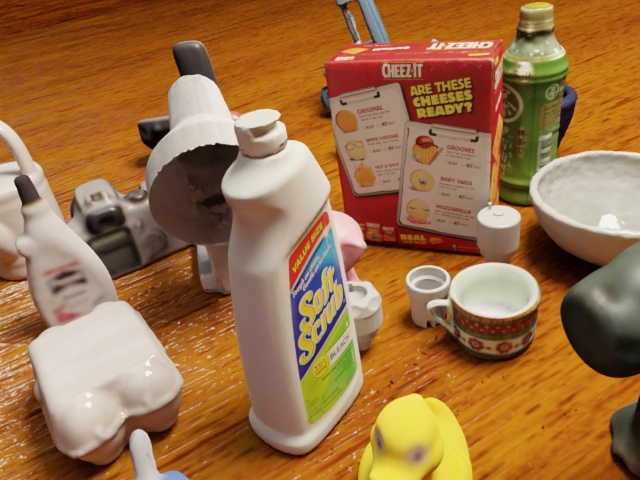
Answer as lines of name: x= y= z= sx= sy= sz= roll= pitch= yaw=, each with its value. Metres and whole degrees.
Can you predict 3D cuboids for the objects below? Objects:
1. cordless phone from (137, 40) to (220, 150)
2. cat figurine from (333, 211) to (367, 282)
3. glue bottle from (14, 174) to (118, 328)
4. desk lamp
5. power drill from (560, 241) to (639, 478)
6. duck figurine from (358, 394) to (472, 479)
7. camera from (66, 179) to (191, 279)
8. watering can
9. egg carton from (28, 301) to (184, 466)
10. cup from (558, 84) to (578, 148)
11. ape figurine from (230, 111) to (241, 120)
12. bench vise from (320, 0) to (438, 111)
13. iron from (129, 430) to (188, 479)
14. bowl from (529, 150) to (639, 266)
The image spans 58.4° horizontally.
cordless phone: x=-0.216 y=-0.212 z=0.889 sx=0.147 sy=0.185 sz=0.094 roll=-7 pitch=33 yaw=4
cat figurine: x=0.005 y=0.002 z=0.572 sx=0.067 sy=0.118 sz=0.127 roll=-16 pitch=34 yaw=-9
glue bottle: x=-0.265 y=0.013 z=0.574 sx=0.078 sy=0.173 sz=0.037 roll=-25 pitch=36 yaw=-22
desk lamp: x=-0.104 y=-0.049 z=0.589 sx=0.118 sy=0.214 sz=0.202 roll=-15 pitch=34 yaw=-8
power drill: x=0.254 y=0.054 z=0.349 sx=0.230 sy=0.209 sz=0.075 roll=-17 pitch=34 yaw=-11
duck figurine: x=0.061 y=0.139 z=0.381 sx=0.077 sy=0.086 sz=0.105 roll=10 pitch=38 yaw=27
camera: x=-0.250 y=-0.034 z=0.706 sx=0.143 sy=0.101 sz=0.136 roll=-24 pitch=36 yaw=-21
watering can: x=-0.376 y=-0.053 z=0.681 sx=0.101 sy=0.194 sz=0.172 roll=-19 pitch=35 yaw=-14
egg carton: x=-0.186 y=0.116 z=0.492 sx=0.107 sy=0.069 sz=0.149 roll=-27 pitch=37 yaw=-25
cup: x=0.291 y=-0.156 z=0.759 sx=0.091 sy=0.095 sz=0.118 roll=17 pitch=42 yaw=34
ape figurine: x=-0.120 y=-0.147 z=0.851 sx=0.076 sy=0.092 sz=0.077 roll=-13 pitch=33 yaw=-4
bench vise: x=0.093 y=-0.326 z=0.950 sx=0.207 sy=0.220 sz=0.121 roll=-16 pitch=34 yaw=-9
iron: x=-0.054 y=0.214 z=0.247 sx=0.119 sy=0.142 sz=0.257 roll=-16 pitch=34 yaw=-10
bowl: x=0.295 y=-0.022 z=0.575 sx=0.167 sy=0.075 sz=0.167 roll=-7 pitch=33 yaw=5
